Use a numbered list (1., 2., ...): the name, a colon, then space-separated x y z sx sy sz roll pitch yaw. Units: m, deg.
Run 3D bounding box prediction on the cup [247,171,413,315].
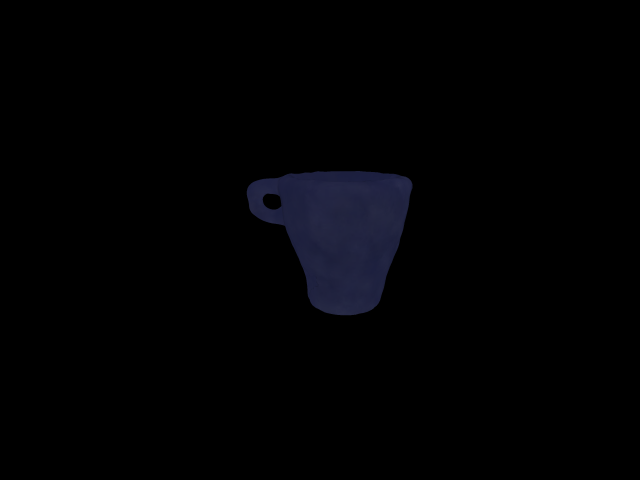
1. cup: 0.004 0.001 0.400 0.117 0.095 0.092 3 11 16
